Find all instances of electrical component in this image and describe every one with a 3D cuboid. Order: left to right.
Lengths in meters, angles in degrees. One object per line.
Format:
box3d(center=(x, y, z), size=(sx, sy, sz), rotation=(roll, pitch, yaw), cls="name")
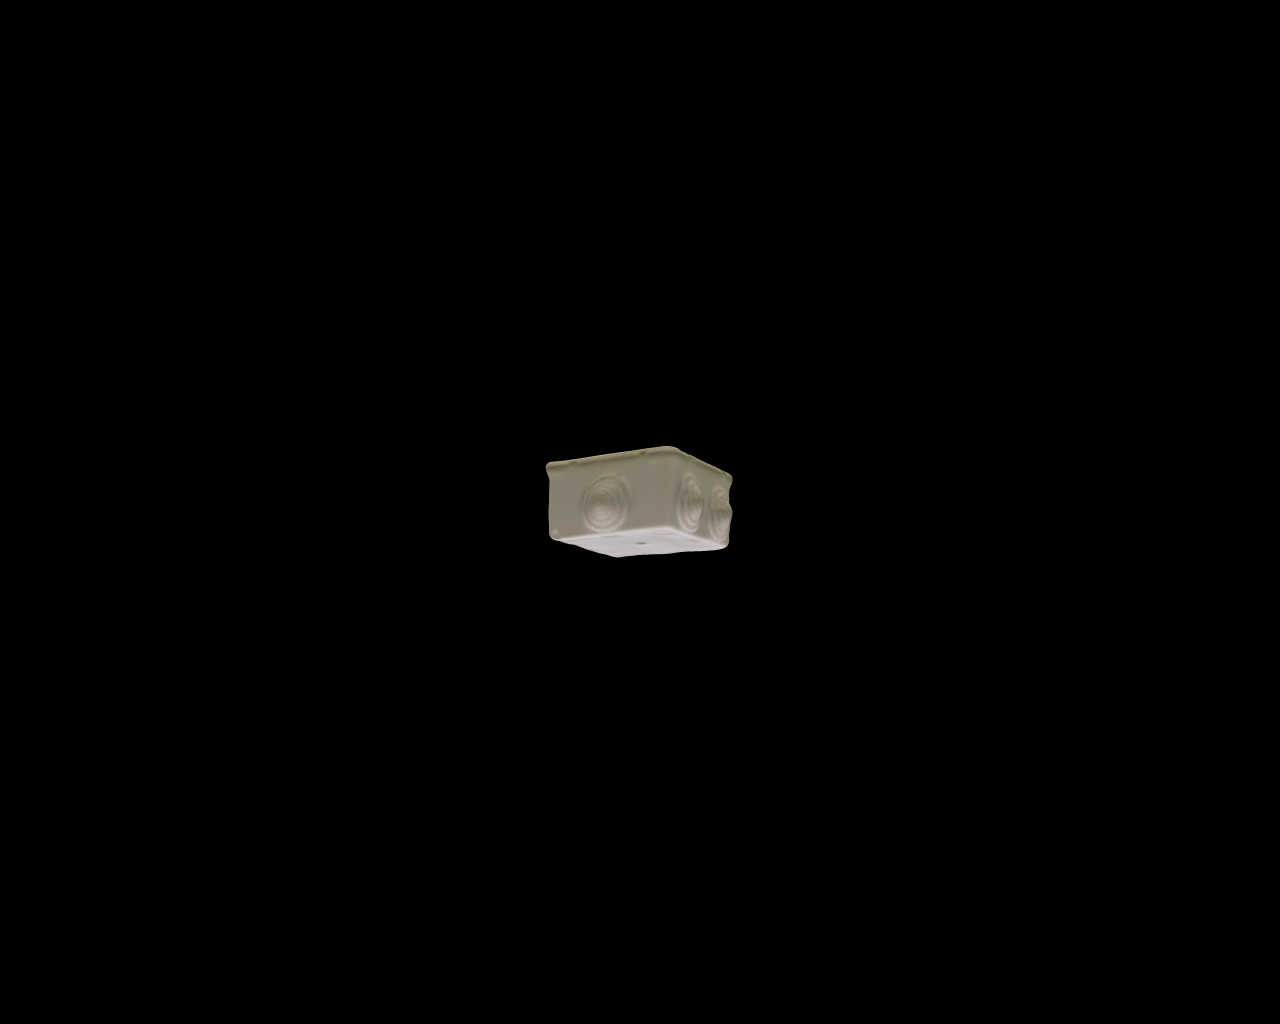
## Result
box3d(center=(0.001, -0.003, 0.650), size=(0.100, 0.048, 0.099), rotation=(-6, -13, 27), cls="electrical component")
